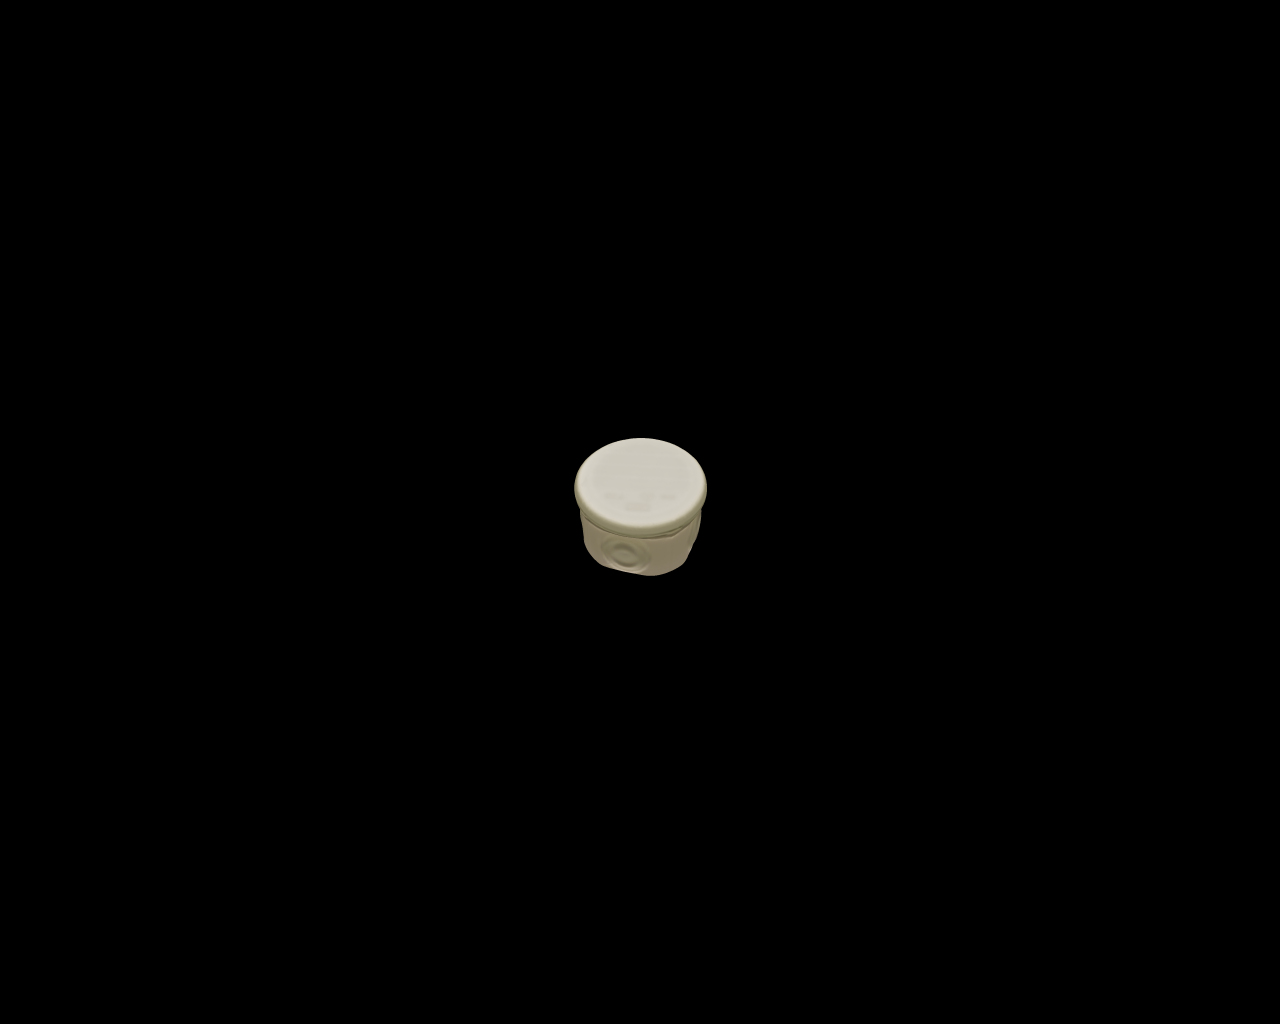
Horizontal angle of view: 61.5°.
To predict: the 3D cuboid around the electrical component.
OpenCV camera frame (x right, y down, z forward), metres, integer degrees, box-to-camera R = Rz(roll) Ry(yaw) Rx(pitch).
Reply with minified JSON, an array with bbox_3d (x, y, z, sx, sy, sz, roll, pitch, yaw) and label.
[{"bbox_3d":[0.001,-0.003,0.650,0.080,0.080,0.050,0,-44,0],"label":"electrical component"}]
